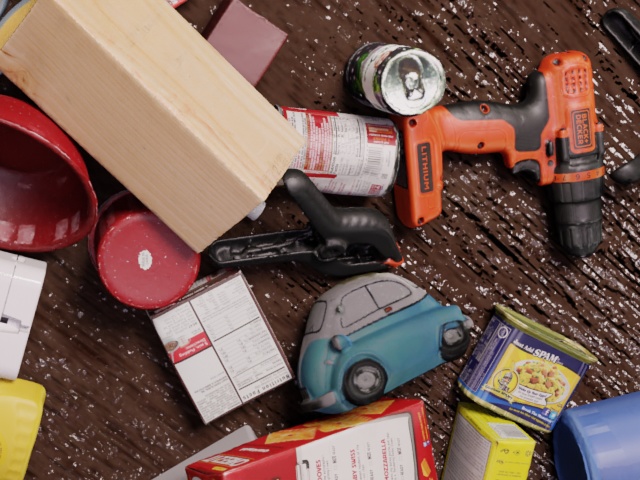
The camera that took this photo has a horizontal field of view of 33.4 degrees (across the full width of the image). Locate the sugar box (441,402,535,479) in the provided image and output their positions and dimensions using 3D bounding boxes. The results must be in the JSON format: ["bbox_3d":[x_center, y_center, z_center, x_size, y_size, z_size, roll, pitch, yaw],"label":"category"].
[{"bbox_3d":[0.141,0.247,0.970,0.048,0.093,0.176,6,101,-15],"label":"sugar box"}]

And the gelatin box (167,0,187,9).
[{"bbox_3d":[-0.150,-0.205,0.844,0.089,0.030,0.073,-35,106,-7],"label":"gelatin box"}]

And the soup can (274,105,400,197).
[{"bbox_3d":[0.008,-0.073,0.887,0.102,0.068,0.068,5,100,-14],"label":"soup can"}]

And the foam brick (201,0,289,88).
[{"bbox_3d":[-0.065,-0.158,0.848,0.053,0.078,0.051,33,94,-16],"label":"foam brick"}]

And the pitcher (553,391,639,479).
[{"bbox_3d":[0.348,0.200,0.990,0.242,0.145,0.149,-10,61,-7],"label":"pitcher"}]

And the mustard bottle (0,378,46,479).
[{"bbox_3d":[-0.327,0.143,0.863,0.191,0.058,0.096,16,112,-14],"label":"mustard bottle"}]

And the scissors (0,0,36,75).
[{"bbox_3d":[-0.290,-0.133,0.837,0.202,0.016,0.096,-41,105,-1],"label":"scissors"}]

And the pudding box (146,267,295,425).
[{"bbox_3d":[-0.085,0.089,0.916,0.090,0.039,0.113,-27,107,-6],"label":"pudding box"}]

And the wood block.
[{"bbox_3d":[-0.123,-0.103,0.793,0.206,0.090,0.091,44,132,-11],"label":"wood block"}]

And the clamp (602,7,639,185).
[{"bbox_3d":[0.332,-0.101,0.944,0.209,0.036,0.164,18,68,-20],"label":"clamp"}]

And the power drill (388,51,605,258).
[{"bbox_3d":[0.158,-0.062,0.929,0.187,0.057,0.184,-10,100,-13],"label":"power drill"}]

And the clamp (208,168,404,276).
[{"bbox_3d":[-0.006,0.001,0.893,0.120,0.039,0.171,-31,142,33],"label":"clamp"}]

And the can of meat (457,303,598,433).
[{"bbox_3d":[0.186,0.119,0.972,0.102,0.057,0.084,26,97,-15],"label":"can of meat"}]

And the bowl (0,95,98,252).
[{"bbox_3d":[-0.242,-0.060,0.816,0.162,0.055,0.162,7,143,5],"label":"bowl"}]

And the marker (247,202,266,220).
[{"bbox_3d":[-0.099,-0.057,0.892,0.121,0.020,0.020,34,93,-17],"label":"marker"}]

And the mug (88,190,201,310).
[{"bbox_3d":[-0.130,0.002,0.865,0.117,0.081,0.093,-31,106,-5],"label":"mug"}]

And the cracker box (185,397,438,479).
[{"bbox_3d":[0.005,0.238,0.895,0.213,0.072,0.164,-12,93,-36],"label":"cracker box"}]
